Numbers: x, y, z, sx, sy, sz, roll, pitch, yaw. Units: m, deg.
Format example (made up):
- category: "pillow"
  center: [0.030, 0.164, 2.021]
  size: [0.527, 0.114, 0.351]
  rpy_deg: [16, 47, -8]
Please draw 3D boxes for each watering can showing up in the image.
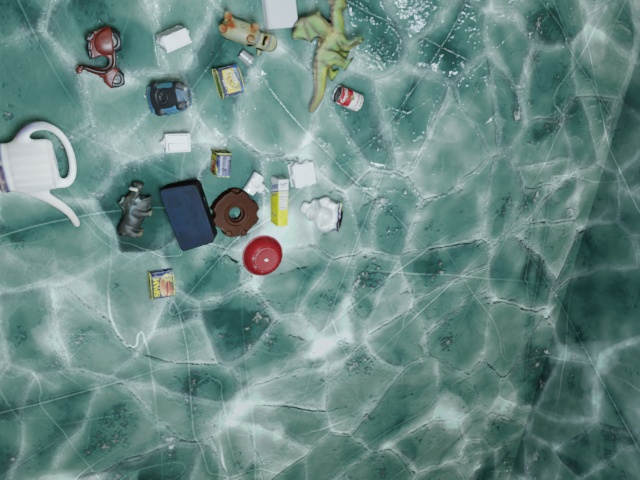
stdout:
- category: "watering can"
  center: [-0.855, -0.185, 1.559]
  size: [0.225, 0.105, 0.341]
  rpy_deg: [-9, 116, -22]

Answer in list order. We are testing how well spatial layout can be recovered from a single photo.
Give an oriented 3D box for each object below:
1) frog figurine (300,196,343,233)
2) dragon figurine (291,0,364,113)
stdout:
- category: "frog figurine"
  center: [0.006, -0.100, 1.986]
  size: [0.159, 0.125, 0.135]
  rpy_deg: [9, 113, 10]
- category: "dragon figurine"
  center: [-0.001, -0.678, 1.813]
  size: [0.240, 0.123, 0.411]
  rpy_deg: [33, 86, -27]
